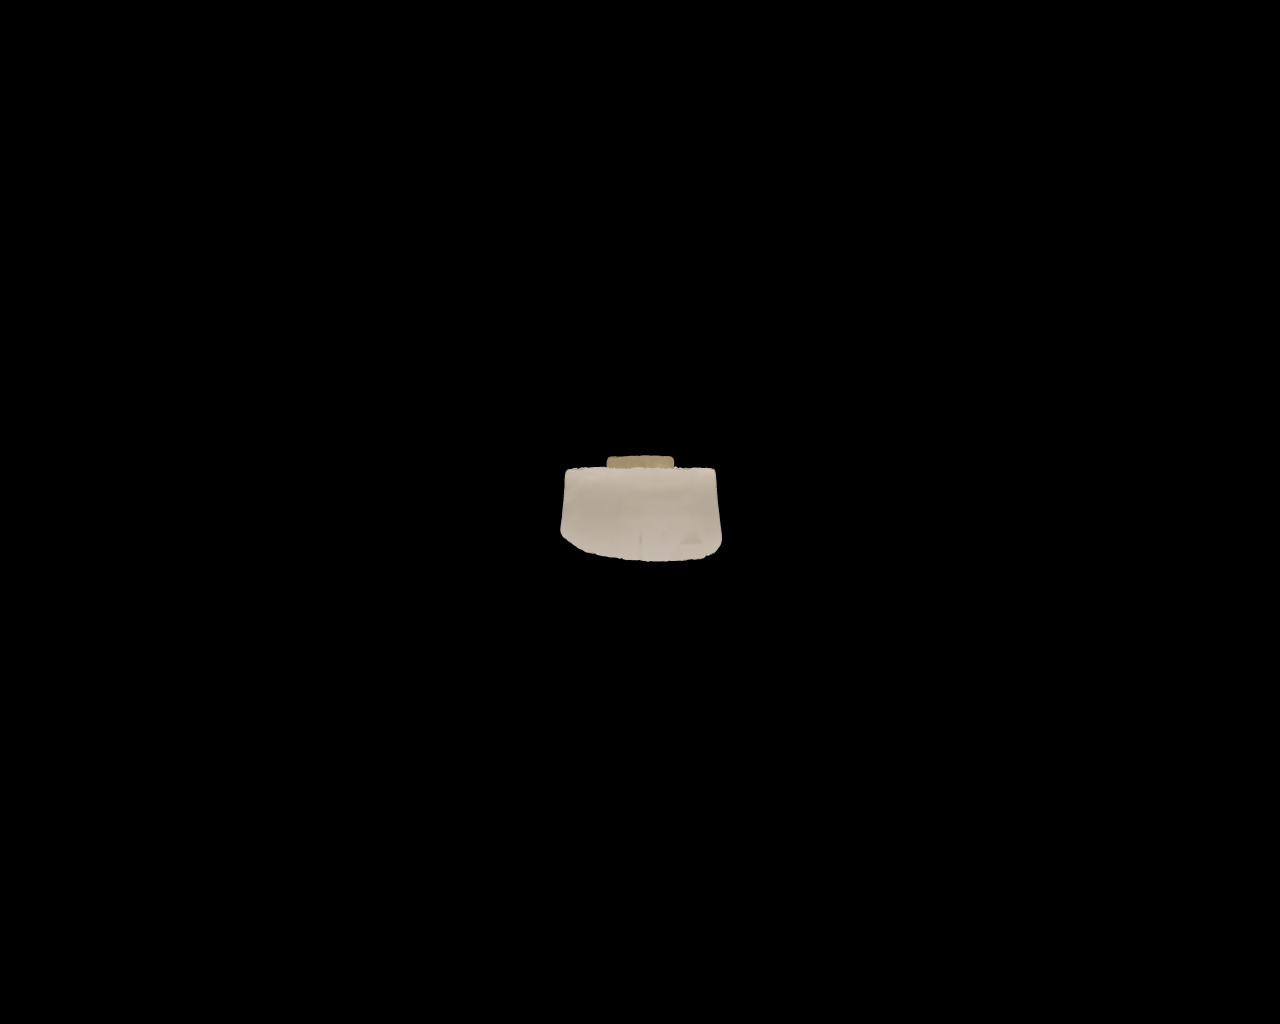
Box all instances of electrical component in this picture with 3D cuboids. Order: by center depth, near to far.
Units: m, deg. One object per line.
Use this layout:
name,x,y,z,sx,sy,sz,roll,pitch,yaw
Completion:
electrical component,0.001,-0.003,0.650,0.099,0.064,0.099,0,2,0
